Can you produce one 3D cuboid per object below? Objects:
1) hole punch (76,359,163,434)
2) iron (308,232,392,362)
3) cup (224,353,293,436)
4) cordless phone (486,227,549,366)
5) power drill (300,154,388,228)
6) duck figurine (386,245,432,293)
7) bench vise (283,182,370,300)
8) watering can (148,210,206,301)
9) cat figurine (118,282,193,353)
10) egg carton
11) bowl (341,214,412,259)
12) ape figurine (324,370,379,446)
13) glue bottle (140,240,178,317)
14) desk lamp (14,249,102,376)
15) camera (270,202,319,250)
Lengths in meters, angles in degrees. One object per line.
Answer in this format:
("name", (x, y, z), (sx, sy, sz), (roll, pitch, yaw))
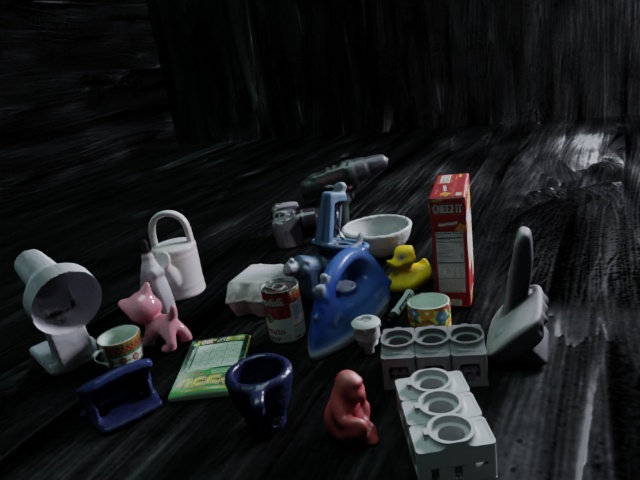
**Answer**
("hole punch", (-0.309, 0.221, 0.864), (0.109, 0.091, 0.100), (-22, 23, -35))
("iron", (0.038, 0.090, 1.020), (0.118, 0.141, 0.259), (2, 21, 27))
("cup", (-0.075, 0.220, 0.765), (0.091, 0.095, 0.117), (-9, 19, -2))
("cordless phone", (0.297, 0.083, 0.865), (0.094, 0.185, 0.148), (-2, 20, 19))
("power drill", (0.070, -0.104, 1.467), (0.229, 0.208, 0.075), (-9, 19, -1))
("duck figurine", (0.177, 0.051, 1.162), (0.105, 0.086, 0.077), (-17, 21, -24))
("bench vise", (0.021, 0.005, 1.154), (0.121, 0.220, 0.208), (4, 23, 32))
("watering can", (-0.320, 0.030, 1.264), (0.101, 0.194, 0.172), (-14, 20, -16))
("cat figurine", (-0.309, 0.138, 1.064), (0.127, 0.118, 0.067), (4, 22, 31))
("egg carton", (-0.122, 0.099, 1.174), (0.107, 0.069, 0.150), (0, 20, 22))
("bowl", (0.136, -0.001, 1.349), (0.167, 0.075, 0.167), (-7, 19, 3))
("ape figurine", (0.040, 0.212, 0.742), (0.076, 0.092, 0.078), (1, 21, 26))
("glue bottle", (-0.335, 0.081, 1.155), (0.077, 0.173, 0.037), (7, 24, 37))
("desk lamp", (-0.469, 0.127, 1.017), (0.118, 0.214, 0.202), (-25, 25, -39))
("camera", (-0.061, -0.050, 1.534), (0.137, 0.101, 0.143), (-10, 19, -4))
